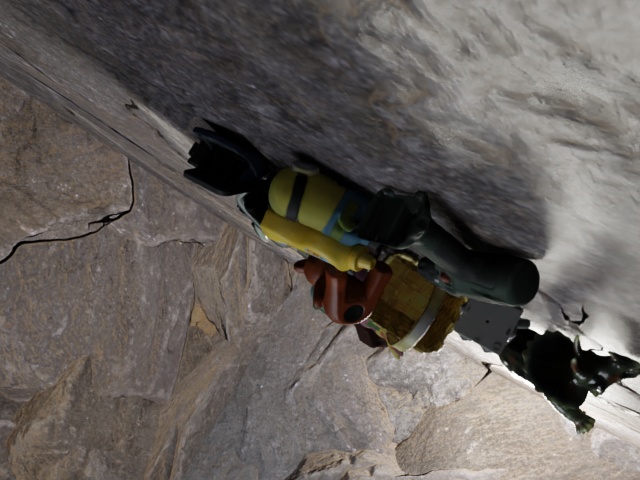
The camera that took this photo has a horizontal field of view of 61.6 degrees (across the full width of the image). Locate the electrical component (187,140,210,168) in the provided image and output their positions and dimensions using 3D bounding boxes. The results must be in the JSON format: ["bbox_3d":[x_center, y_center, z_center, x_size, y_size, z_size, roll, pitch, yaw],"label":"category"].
[{"bbox_3d":[-0.199,-0.146,1.083,0.134,0.058,0.115,29,171,12],"label":"electrical component"}]

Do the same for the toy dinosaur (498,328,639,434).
[{"bbox_3d":[0.402,0.220,1.000,0.192,0.131,0.405,44,175,-12],"label":"toy dinosaur"}]

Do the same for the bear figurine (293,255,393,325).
[{"bbox_3d":[0.032,0.056,0.960,0.120,0.131,0.196,-1,-147,-19],"label":"bear figurine"}]

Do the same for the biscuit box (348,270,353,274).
[{"bbox_3d":[0.077,0.087,1.280,0.063,0.059,0.202,-1,134,32],"label":"biscuit box"}]

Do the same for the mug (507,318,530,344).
[{"bbox_3d":[0.321,0.147,0.982,0.110,0.080,0.107,-7,177,8],"label":"mug"}]

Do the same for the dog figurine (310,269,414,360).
[{"bbox_3d":[0.101,0.160,1.137,0.108,0.192,0.219,86,159,-70],"label":"dog figurine"}]

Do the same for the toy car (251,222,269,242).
[{"bbox_3d":[-0.111,-0.056,1.145,0.056,0.073,0.201,53,168,19],"label":"toy car"}]

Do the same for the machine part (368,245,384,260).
[{"bbox_3d":[0.039,-0.029,0.928,0.179,0.056,0.179,29,172,4],"label":"machine part"}]

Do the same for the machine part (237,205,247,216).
[{"bbox_3d":[-0.156,-0.097,1.199,0.039,0.084,0.139,24,-176,-10],"label":"machine part"}]

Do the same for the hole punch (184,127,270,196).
[{"bbox_3d":[-0.154,-0.136,0.915,0.142,0.092,0.116,23,-159,28],"label":"hole punch"}]

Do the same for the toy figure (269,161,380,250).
[{"bbox_3d":[0.013,-0.045,0.766,0.180,0.089,0.082,33,155,-1],"label":"toy figure"}]

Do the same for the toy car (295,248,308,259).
[{"bbox_3d":[-0.002,-0.003,1.103,0.162,0.103,0.109,24,170,32],"label":"toy car"}]

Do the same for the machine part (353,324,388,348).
[{"bbox_3d":[0.194,0.198,1.344,0.201,0.087,0.201,-14,-179,-10],"label":"machine part"}]

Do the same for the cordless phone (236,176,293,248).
[{"bbox_3d":[-0.082,-0.035,0.972,0.146,0.089,0.184,48,-175,-18],"label":"cordless phone"}]

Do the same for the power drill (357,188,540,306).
[{"bbox_3d":[0.148,0.018,0.698,0.207,0.086,0.232,38,169,-27],"label":"power drill"}]
